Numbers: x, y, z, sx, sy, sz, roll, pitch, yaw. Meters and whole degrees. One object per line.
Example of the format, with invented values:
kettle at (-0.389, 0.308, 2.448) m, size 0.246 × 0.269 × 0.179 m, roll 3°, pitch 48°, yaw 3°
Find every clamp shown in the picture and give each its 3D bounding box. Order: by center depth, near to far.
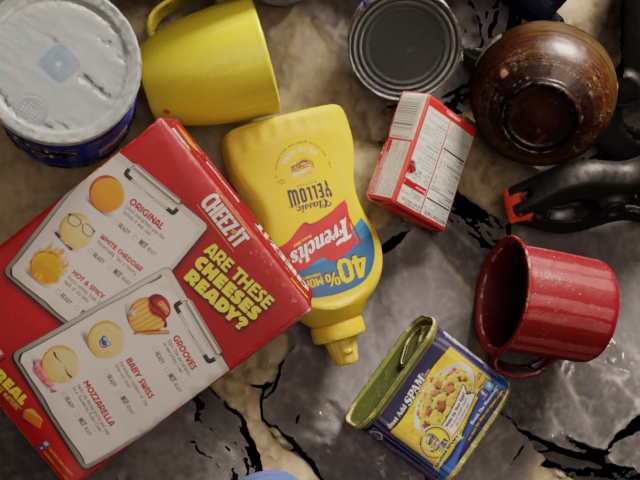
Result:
clamp at (0.232, -0.043, 0.825) m, size 0.171 × 0.120 × 0.039 m, roll -5°, pitch 52°, yaw -9°
clamp at (0.226, -0.122, 0.841) m, size 0.165 × 0.036 × 0.210 m, roll -29°, pitch 113°, yaw 28°

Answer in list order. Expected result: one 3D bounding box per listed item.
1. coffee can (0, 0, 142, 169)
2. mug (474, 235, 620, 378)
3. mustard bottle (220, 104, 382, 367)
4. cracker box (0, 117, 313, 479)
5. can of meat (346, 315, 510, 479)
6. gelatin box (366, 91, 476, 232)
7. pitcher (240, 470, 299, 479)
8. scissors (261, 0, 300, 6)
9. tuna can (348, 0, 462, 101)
coffee can at (-0.176, -0.107, 0.732) m, size 0.102 × 0.140 × 0.103 m, roll 0°, pitch 88°, yaw -11°
mug at (0.171, 0.059, 0.823) m, size 0.081 × 0.093 × 0.117 m, roll 10°, pitch 116°, yaw -15°
mustard bottle at (-0.005, 0.001, 0.801) m, size 0.096 × 0.058 × 0.191 m, roll -16°, pitch 91°, yaw -17°
cracker box at (-0.136, 0.043, 0.743) m, size 0.214 × 0.072 × 0.164 m, roll -37°, pitch 95°, yaw 6°
can of meat at (0.084, 0.123, 0.814) m, size 0.084 × 0.057 × 0.102 m, roll 38°, pitch 82°, yaw -9°
gelatin box at (0.078, -0.059, 0.816) m, size 0.073 × 0.030 × 0.089 m, roll 25°, pitch 82°, yaw -48°
pitcher at (-0.077, 0.278, 0.742) m, size 0.242 × 0.145 × 0.149 m, roll -25°, pitch 62°, yaw -8°
scissors at (-0.082, -0.250, 0.786) m, size 0.201 × 0.016 × 0.096 m, roll 33°, pitch 70°, yaw -29°
tuna can at (0.064, -0.152, 0.815) m, size 0.086 × 0.033 × 0.086 m, roll 0°, pitch 115°, yaw 0°
